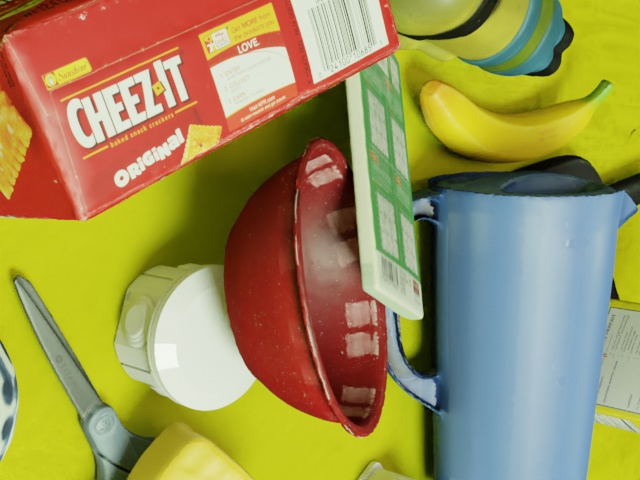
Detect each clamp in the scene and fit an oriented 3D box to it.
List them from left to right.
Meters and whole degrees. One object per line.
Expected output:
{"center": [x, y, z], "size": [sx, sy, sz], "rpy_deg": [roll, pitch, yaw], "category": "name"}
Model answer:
{"center": [0.217, -0.001, 0.876], "size": [0.209, 0.036, 0.164], "rpy_deg": [15, 86, -41], "category": "clamp"}

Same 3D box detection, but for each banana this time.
{"center": [0.135, -0.087, 0.780], "size": [0.197, 0.037, 0.070], "rpy_deg": [-8, 123, -39], "category": "banana"}

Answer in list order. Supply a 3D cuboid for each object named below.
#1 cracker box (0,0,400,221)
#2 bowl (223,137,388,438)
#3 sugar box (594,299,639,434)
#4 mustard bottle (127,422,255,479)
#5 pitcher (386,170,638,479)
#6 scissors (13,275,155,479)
{"center": [-0.101, -0.074, 0.444], "size": [0.163, 0.214, 0.072], "rpy_deg": [-34, 115, -36], "category": "cracker box"}
{"center": [-0.010, 0.028, 0.578], "size": [0.162, 0.055, 0.162], "rpy_deg": [-9, 90, -73], "category": "bowl"}
{"center": [0.232, 0.095, 0.805], "size": [0.048, 0.177, 0.093], "rpy_deg": [36, 71, -38], "category": "sugar box"}
{"center": [-0.103, 0.198, 0.567], "size": [0.191, 0.058, 0.096], "rpy_deg": [-49, 123, -15], "category": "mustard bottle"}
{"center": [0.127, 0.073, 0.750], "size": [0.144, 0.149, 0.243], "rpy_deg": [-15, 109, -57], "category": "pitcher"}
{"center": [-0.105, 0.100, 0.597], "size": [0.096, 0.016, 0.202], "rpy_deg": [-22, 111, -37], "category": "scissors"}
